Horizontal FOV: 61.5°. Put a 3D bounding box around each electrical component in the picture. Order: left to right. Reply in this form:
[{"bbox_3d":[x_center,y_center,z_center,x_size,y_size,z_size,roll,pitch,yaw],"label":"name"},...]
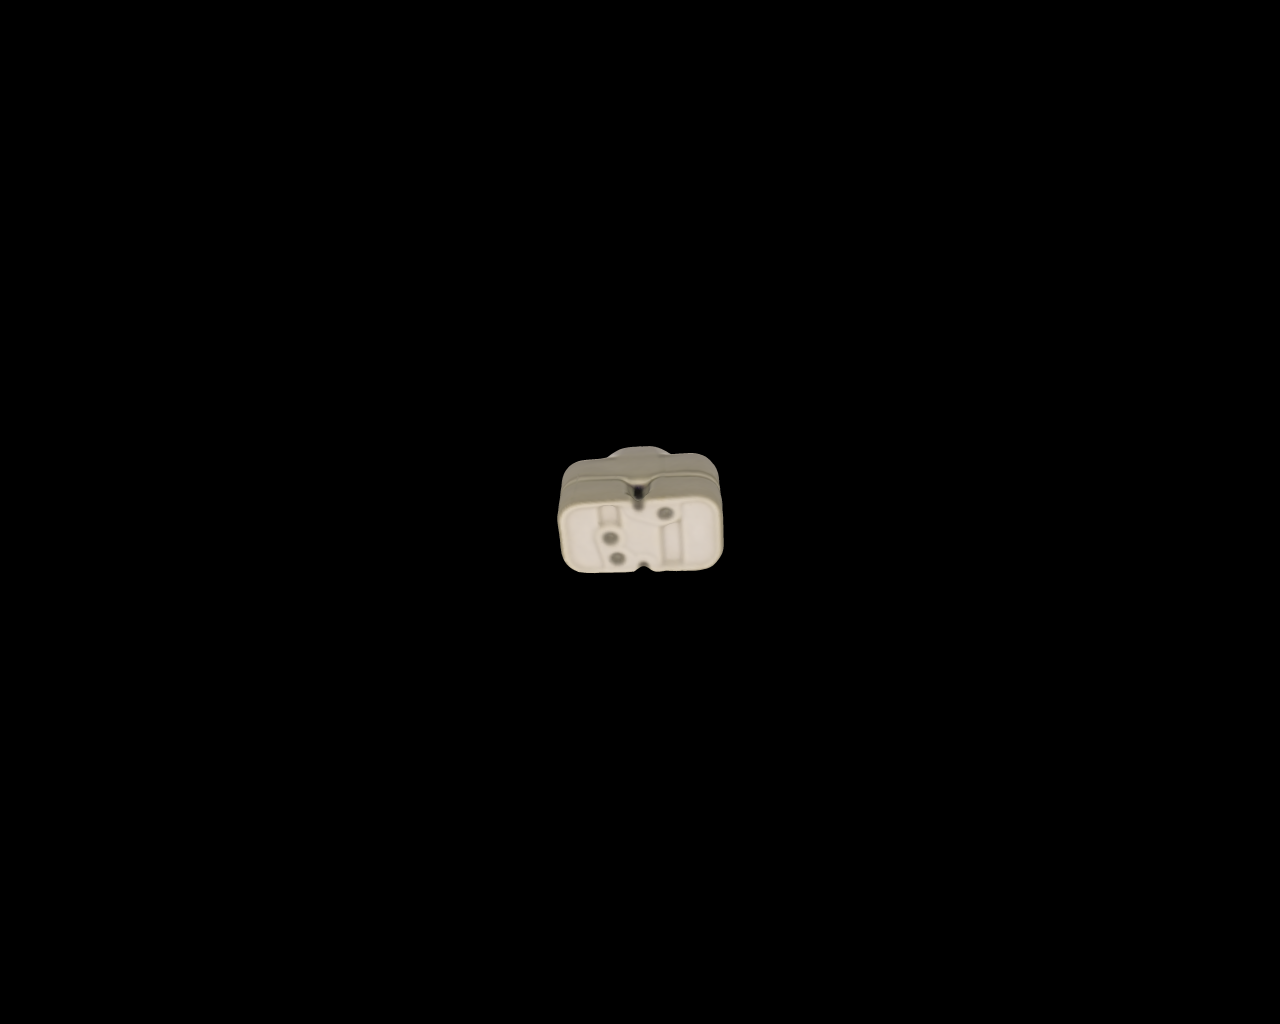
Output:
[{"bbox_3d":[0.001,-0.003,0.650,0.095,0.053,0.059,-3,35,2],"label":"electrical component"}]
